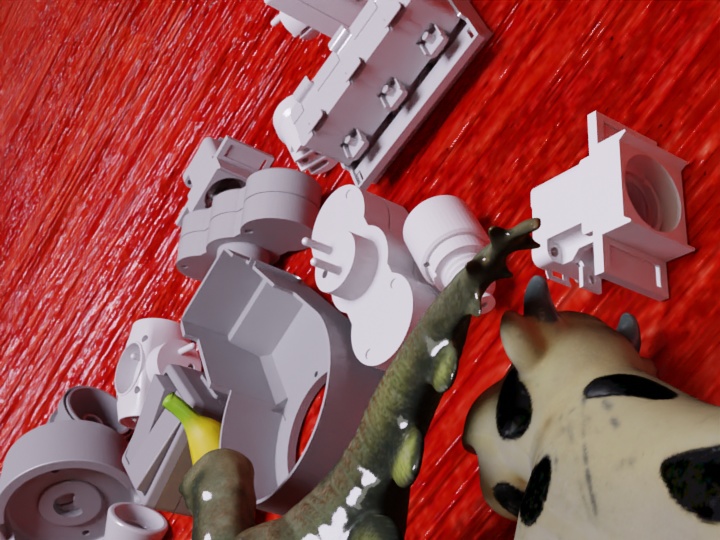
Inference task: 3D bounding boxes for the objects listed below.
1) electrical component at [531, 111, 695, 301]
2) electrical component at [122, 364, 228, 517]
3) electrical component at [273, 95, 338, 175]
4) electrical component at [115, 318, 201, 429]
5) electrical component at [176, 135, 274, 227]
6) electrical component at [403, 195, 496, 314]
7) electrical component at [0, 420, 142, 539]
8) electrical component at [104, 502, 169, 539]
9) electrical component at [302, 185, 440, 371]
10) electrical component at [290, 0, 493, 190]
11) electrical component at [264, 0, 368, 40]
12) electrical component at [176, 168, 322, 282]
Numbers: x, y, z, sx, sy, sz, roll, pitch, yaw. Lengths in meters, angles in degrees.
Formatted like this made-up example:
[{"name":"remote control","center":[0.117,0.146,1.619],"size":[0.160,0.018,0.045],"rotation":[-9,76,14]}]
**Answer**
[{"name":"electrical component","center":[0.112,-0.025,0.490],"size":[0.064,0.042,0.081],"rotation":[-27,51,48]},{"name":"electrical component","center":[-0.115,0.109,0.722],"size":[0.096,0.061,0.062],"rotation":[-63,34,9]},{"name":"electrical component","center":[-0.035,-0.093,0.741],"size":[0.040,0.040,0.046],"rotation":[-50,43,26]},{"name":"electrical component","center":[-0.145,0.074,0.800],"size":[0.079,0.044,0.077],"rotation":[-26,53,47]},{"name":"electrical component","center":[-0.107,-0.067,0.826],"size":[0.081,0.042,0.063],"rotation":[-56,34,19]},{"name":"electrical component","center":[0.051,-0.006,0.567],"size":[0.040,0.040,0.078],"rotation":[-53,36,23]},{"name":"electrical component","center":[-0.216,0.160,0.802],"size":[0.108,0.108,0.060],"rotation":[-54,30,22]},{"name":"electrical component","center":[-0.168,0.204,0.766],"size":[0.044,0.044,0.065],"rotation":[33,105,56]},{"name":"electrical component","center":[0.000,0.000,0.606],"size":[0.052,0.074,0.138],"rotation":[-53,36,23]},{"name":"electrical component","center":[0.015,-0.120,0.661],"size":[0.121,0.063,0.078],"rotation":[-51,37,26]},{"name":"electrical component","center":[-0.032,-0.185,0.744],"size":[0.076,0.083,0.047],"rotation":[-29,50,45]},{"name":"electrical component","center":[-0.081,-0.013,0.749],"size":[0.138,0.052,0.073],"rotation":[-23,54,48]}]
